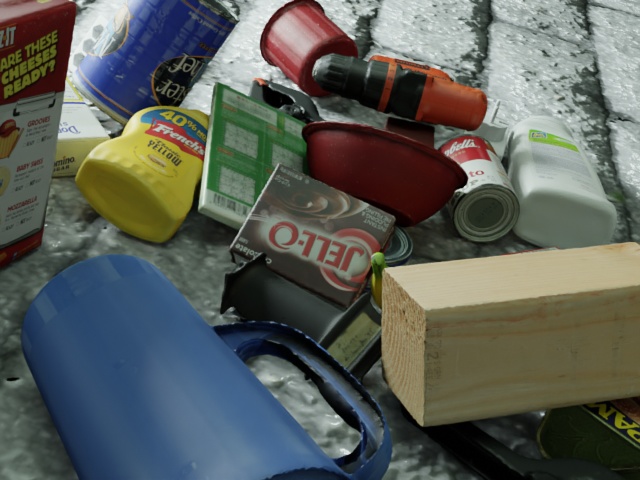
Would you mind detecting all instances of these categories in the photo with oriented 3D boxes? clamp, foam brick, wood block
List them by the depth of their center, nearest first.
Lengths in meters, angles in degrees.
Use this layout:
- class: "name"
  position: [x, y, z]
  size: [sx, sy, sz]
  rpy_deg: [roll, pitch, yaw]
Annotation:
- class: "clamp"
  position: [0.142, 0.183, 0.715]
  size: [0.210, 0.036, 0.164]
  rpy_deg: [16, 32, 7]
- class: "wood block"
  position: [0.156, 0.065, 0.773]
  size: [0.205, 0.090, 0.091]
  rpy_deg: [-5, 18, -15]
- class: "foam brick"
  position: [0.087, -0.084, 1.097]
  size: [0.053, 0.051, 0.078]
  rpy_deg: [14, 32, -2]
- class: "clamp"
  position: [-0.018, -0.120, 1.115]
  size: [0.120, 0.039, 0.171]
  rpy_deg: [-2, 39, -25]

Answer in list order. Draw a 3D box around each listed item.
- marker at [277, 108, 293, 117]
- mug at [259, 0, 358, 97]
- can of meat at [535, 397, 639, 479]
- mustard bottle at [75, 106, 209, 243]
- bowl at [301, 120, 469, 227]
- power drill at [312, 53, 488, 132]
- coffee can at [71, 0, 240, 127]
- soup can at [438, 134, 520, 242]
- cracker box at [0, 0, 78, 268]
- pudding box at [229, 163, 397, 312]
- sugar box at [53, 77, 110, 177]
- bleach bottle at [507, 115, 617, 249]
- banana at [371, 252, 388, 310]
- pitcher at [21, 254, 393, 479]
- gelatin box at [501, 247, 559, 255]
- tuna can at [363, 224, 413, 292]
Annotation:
- class: "marker"
  position: [-0.088, -0.118, 1.068]
  size: [0.121, 0.020, 0.020]
  rpy_deg: [-5, 34, -1]
- class: "mug"
  position: [-0.004, -0.215, 1.239]
  size: [0.082, 0.093, 0.117]
  rpy_deg: [48, 7, 34]
- class: "can of meat"
  position: [0.226, 0.149, 0.790]
  size: [0.102, 0.057, 0.083]
  rpy_deg: [36, 34, 29]
- class: "mustard bottle"
  position: [-0.139, -0.074, 0.967]
  size: [0.096, 0.058, 0.191]
  rpy_deg: [34, 31, -3]
- class: "bowl"
  position: [0.052, -0.053, 0.983]
  size: [0.162, 0.055, 0.162]
  rpy_deg: [18, -10, 3]
- class: "power drill"
  position: [0.083, -0.167, 1.169]
  size: [0.184, 0.057, 0.187]
  rpy_deg: [16, 13, -2]
- class: "coffee can"
  position: [-0.158, -0.185, 1.028]
  size: [0.102, 0.140, 0.103]
  rpy_deg: [35, 13, -10]
- class: "soup can"
  position: [0.154, -0.052, 1.060]
  size: [0.068, 0.069, 0.102]
  rpy_deg: [8, 32, -13]
- class: "cracker box"
  position: [-0.260, -0.065, 0.751]
  size: [0.072, 0.214, 0.164]
  rpy_deg: [27, 33, 16]
- class: "pudding box"
  position: [-0.006, 0.001, 0.885]
  size: [0.113, 0.039, 0.090]
  rpy_deg: [25, 69, 11]
- class: "sugar box"
  position: [-0.271, -0.122, 1.000]
  size: [0.093, 0.048, 0.176]
  rpy_deg: [-6, 42, -32]
- class: "bleach bottle"
  position: [0.253, -0.074, 1.147]
  size: [0.102, 0.068, 0.250]
  rpy_deg: [17, 29, 0]
- class: "banana"
  position: [0.121, 0.052, 0.887]
  size: [0.197, 0.070, 0.037]
  rpy_deg: [9, 65, -19]
- class: "pitcher"
  position: [-0.081, 0.108, 0.642]
  size: [0.149, 0.145, 0.243]
  rpy_deg: [9, 26, -41]
- class: "gelatin box"
  position: [0.215, 0.042, 0.974]
  size: [0.073, 0.030, 0.089]
  rpy_deg: [-8, 34, -34]
- class: "tuna can"
  position: [0.038, 0.009, 0.945]
  size: [0.086, 0.034, 0.086]
  rpy_deg: [12, 32, -7]
